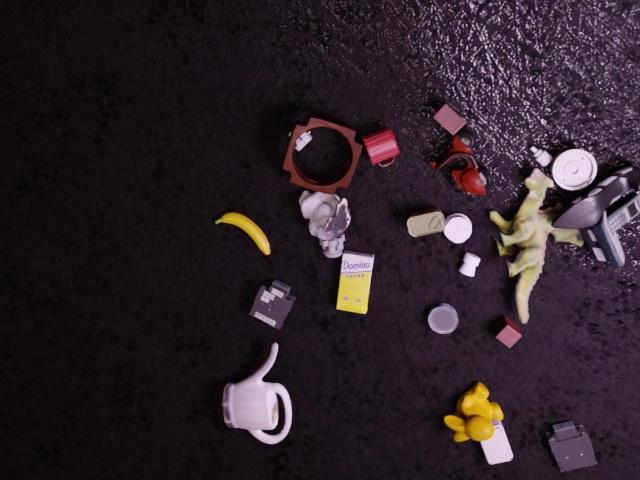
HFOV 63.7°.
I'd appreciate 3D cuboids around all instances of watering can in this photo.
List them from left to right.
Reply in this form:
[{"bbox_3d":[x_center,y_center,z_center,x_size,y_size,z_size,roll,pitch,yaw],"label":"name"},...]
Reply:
[{"bbox_3d":[-0.204,0.487,1.638,0.224,0.345,0.105,-3,11,12],"label":"watering can"}]

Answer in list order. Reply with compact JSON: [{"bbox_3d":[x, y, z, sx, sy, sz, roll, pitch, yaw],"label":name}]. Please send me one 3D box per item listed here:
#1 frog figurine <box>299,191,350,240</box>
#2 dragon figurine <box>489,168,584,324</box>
[{"bbox_3d":[0.005,-0.076,1.511,0.160,0.138,0.121,19,-2,42],"label":"frog figurine"},{"bbox_3d":[0.607,0.007,1.405,0.242,0.408,0.123,-17,8,5],"label":"dragon figurine"}]
